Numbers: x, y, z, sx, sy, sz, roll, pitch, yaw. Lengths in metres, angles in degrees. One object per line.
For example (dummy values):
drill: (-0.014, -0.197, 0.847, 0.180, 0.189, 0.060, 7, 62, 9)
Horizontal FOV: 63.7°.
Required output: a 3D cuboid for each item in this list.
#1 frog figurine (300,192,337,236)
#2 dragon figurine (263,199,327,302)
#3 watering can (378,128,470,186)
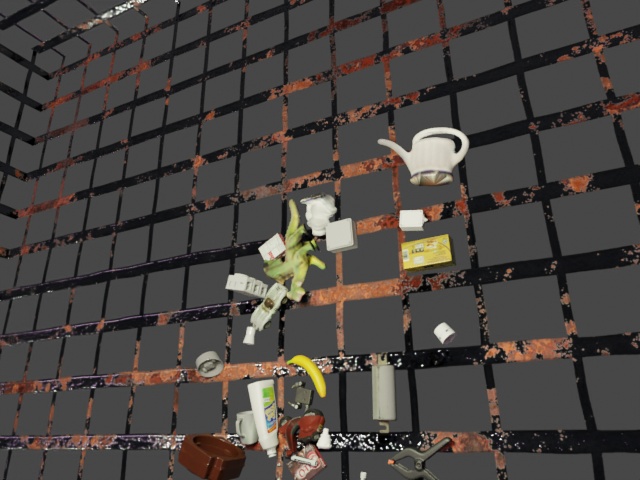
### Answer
frog figurine: (0.006, -0.102, 2.023, 0.136, 0.124, 0.158, -14, 101, 24)
dragon figurine: (-0.124, 0.056, 1.994, 0.241, 0.120, 0.419, -32, 57, 10)
watering can: (0.369, -0.300, 1.882, 0.347, 0.103, 0.228, -2, 70, 28)
